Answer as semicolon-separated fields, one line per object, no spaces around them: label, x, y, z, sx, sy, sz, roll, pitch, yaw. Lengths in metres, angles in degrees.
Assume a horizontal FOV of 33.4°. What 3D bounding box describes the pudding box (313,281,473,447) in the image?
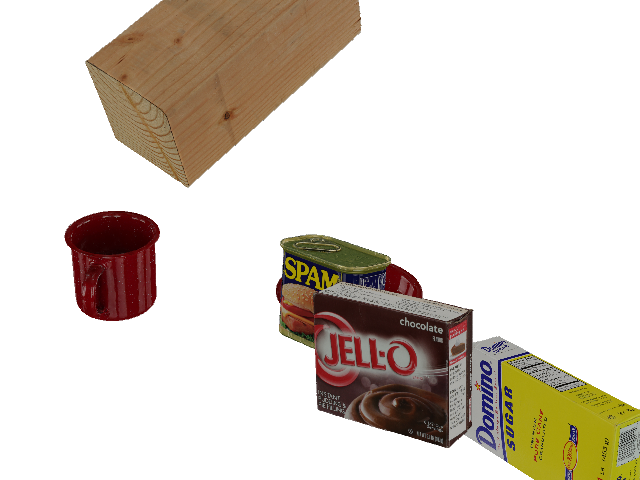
pudding box;0.049;0.082;0.732;0.114;0.090;0.039;9;21;34

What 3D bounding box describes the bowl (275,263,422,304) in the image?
bowl;0.031;0.077;1.184;0.162;0.055;0.162;0;28;0

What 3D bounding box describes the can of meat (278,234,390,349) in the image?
can of meat;0.009;0.048;0.926;0.057;0.084;0.102;-10;21;-42

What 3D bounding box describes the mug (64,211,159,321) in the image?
mug;-0.209;0.033;1.063;0.093;0.081;0.117;6;30;6

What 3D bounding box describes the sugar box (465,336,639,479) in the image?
sugar box;0.193;0.157;0.910;0.048;0.093;0.176;-11;22;-34

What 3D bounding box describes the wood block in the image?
wood block;-0.069;-0.153;0.842;0.090;0.205;0.091;34;-25;27
